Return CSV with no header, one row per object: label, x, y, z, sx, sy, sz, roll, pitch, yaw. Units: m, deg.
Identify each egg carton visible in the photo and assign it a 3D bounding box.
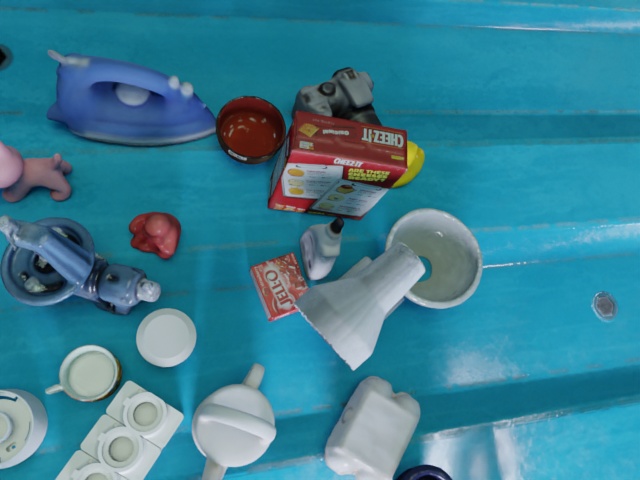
egg carton,0.077,0.279,0.832,0.107,0.069,0.150,32,67,-3

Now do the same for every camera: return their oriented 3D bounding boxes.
camera,0.046,-0.210,0.970,0.143,0.100,0.137,-25,80,-21

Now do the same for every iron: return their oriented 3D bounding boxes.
iron,-0.275,-0.223,0.867,0.259,0.141,0.118,6,71,-13

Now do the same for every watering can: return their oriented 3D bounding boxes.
watering can,-0.109,0.243,0.727,0.101,0.194,0.173,4,71,-13

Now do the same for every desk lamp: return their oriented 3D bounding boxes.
desk lamp,0.054,0.087,0.812,0.203,0.213,0.118,-41,85,-23

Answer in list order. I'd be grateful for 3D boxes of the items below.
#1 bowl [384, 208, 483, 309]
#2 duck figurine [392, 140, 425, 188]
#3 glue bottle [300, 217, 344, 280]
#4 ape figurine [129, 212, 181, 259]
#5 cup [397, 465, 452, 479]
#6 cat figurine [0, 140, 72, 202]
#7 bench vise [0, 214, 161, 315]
bowl,0.174,0.037,0.936,0.168,0.074,0.167,5,71,-13
duck figurine,0.139,-0.140,0.980,0.105,0.086,0.077,-20,78,-20
glue bottle,0.008,0.003,0.850,0.037,0.173,0.078,-5,73,-16
ape figurine,-0.237,-0.013,0.834,0.076,0.092,0.078,-31,82,-22
cup,0.128,0.373,0.801,0.091,0.095,0.118,41,67,1
cat figurine,-0.422,-0.102,0.800,0.128,0.117,0.067,-7,74,-17
bench vise,-0.311,0.021,0.733,0.208,0.219,0.121,0,72,-15
